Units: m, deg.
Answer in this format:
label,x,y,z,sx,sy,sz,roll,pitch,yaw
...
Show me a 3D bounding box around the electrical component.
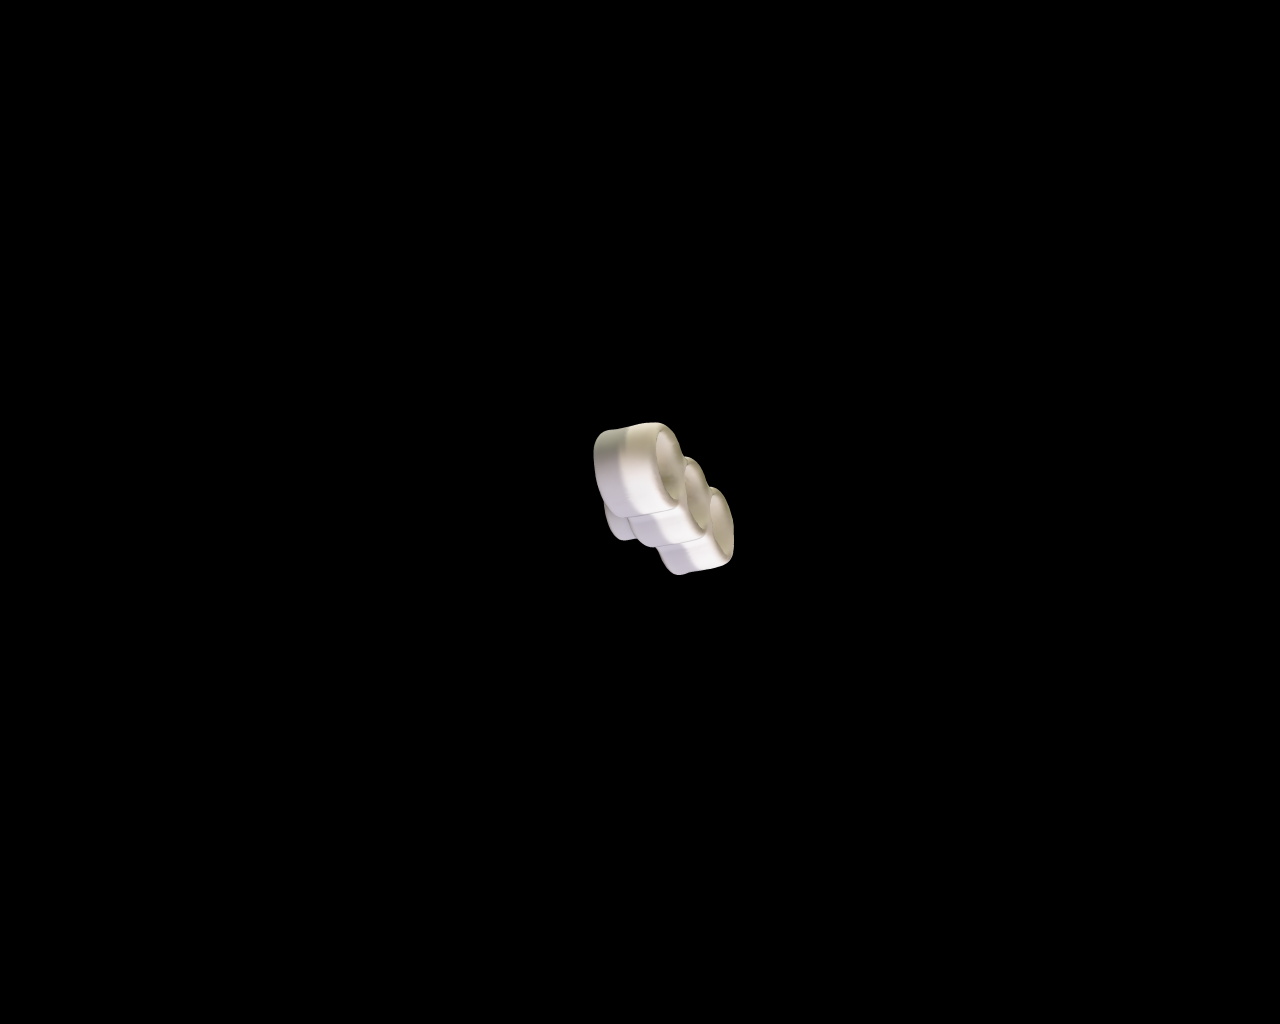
label,x,y,z,sx,sy,sz,roll,pitch,yaw
electrical component,0.001,-0.003,0.650,0.074,0.052,0.138,-11,-29,21
